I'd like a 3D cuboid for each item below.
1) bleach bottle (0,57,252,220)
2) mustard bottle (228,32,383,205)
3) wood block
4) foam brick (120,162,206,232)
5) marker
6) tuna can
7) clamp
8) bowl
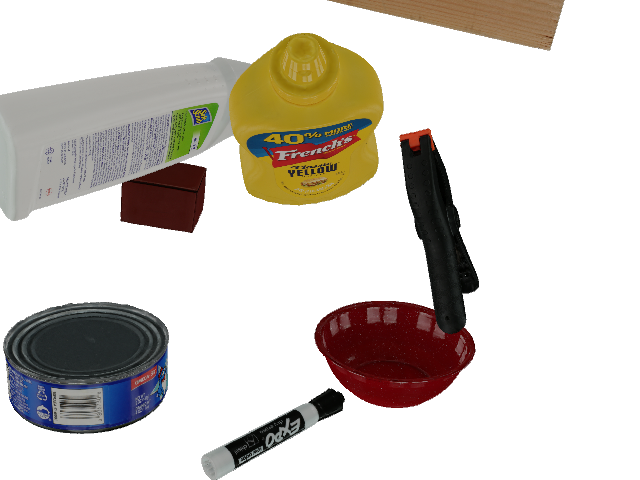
[{"bbox_3d":[-0.141,-0.093,0.870,0.250,0.068,0.103,-16,-31,-28],"label":"bleach bottle"},{"bbox_3d":[-0.009,-0.079,0.679,0.096,0.058,0.191,-7,-17,-2],"label":"mustard bottle"},{"bbox_3d":[0.083,-0.221,0.786,0.206,0.090,0.091,15,-27,8],"label":"wood block"},{"bbox_3d":[-0.159,-0.047,1.090,0.078,0.051,0.053,9,31,3],"label":"foam brick"},{"bbox_3d":[-0.030,0.135,0.756,0.120,0.020,0.020,-23,14,-35],"label":"marker"},{"bbox_3d":[-0.124,0.067,0.570,0.086,0.034,0.086,2,24,-1],"label":"tuna can"},{"bbox_3d":[0.101,-0.006,0.914,0.039,0.171,0.120,-17,20,13],"label":"clamp"},{"bbox_3d":[0.073,0.122,1.081,0.162,0.055,0.162,2,25,-1],"label":"bowl"}]
